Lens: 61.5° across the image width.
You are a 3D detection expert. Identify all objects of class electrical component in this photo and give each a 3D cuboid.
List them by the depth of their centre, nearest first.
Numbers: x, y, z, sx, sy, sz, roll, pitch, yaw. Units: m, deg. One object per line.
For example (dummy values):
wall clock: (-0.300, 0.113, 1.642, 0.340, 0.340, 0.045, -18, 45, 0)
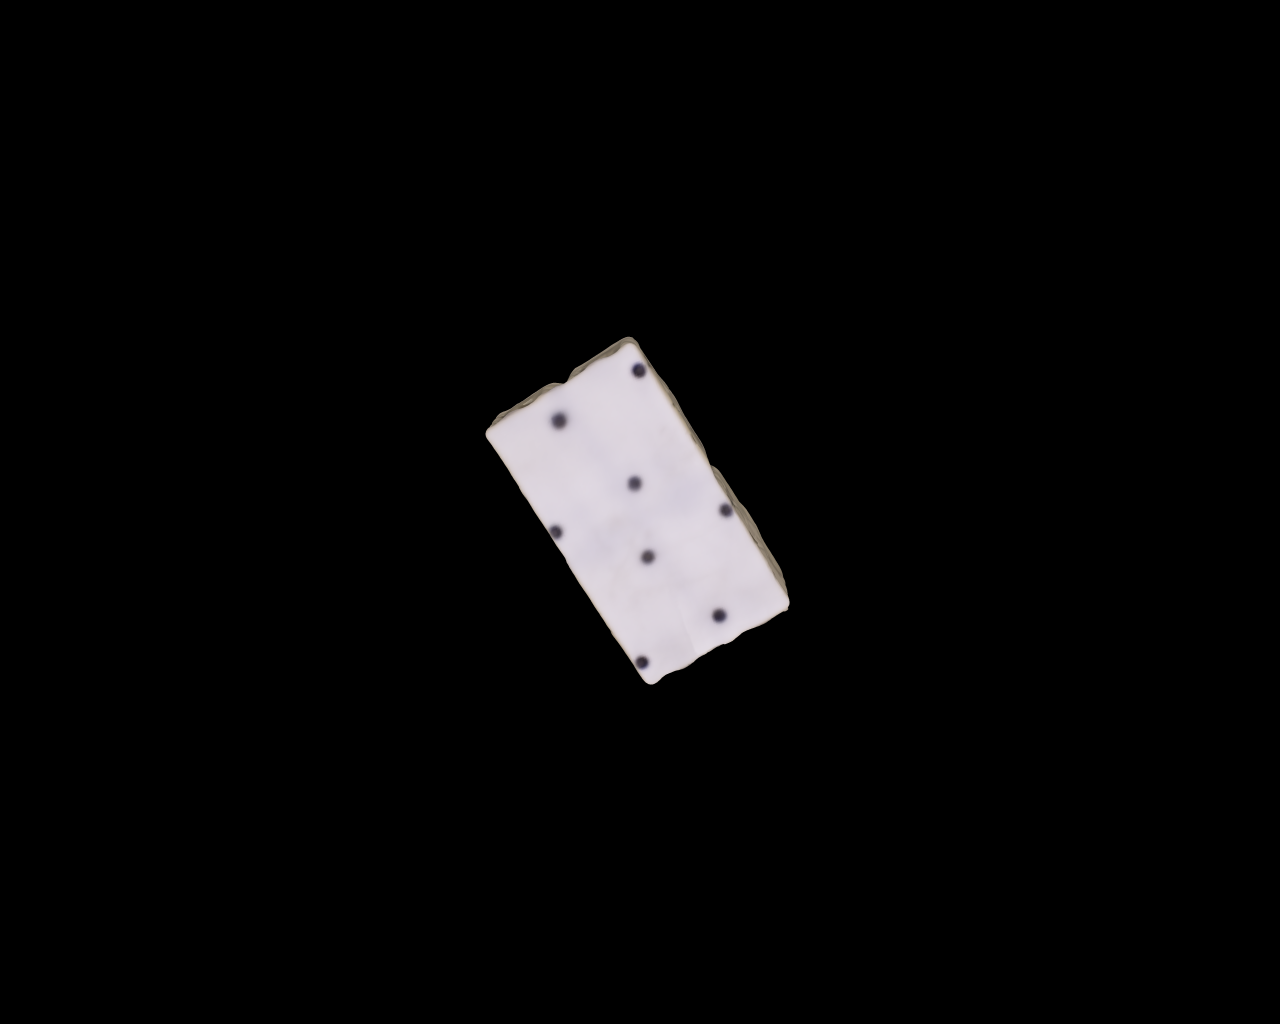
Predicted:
electrical component: (0.001, -0.003, 0.650, 0.105, 0.186, 0.060, -31, 11, 7)
